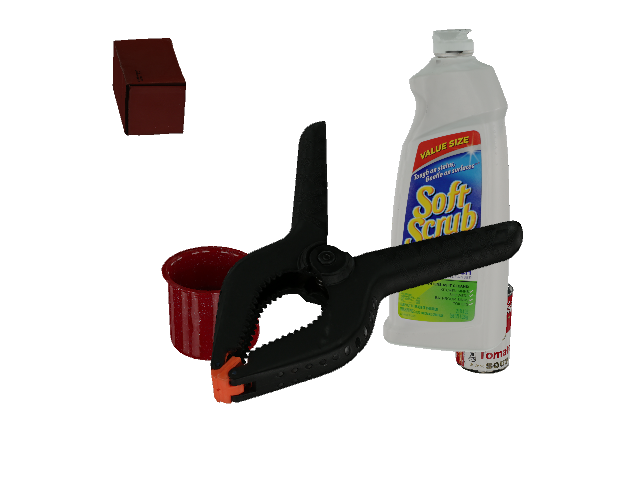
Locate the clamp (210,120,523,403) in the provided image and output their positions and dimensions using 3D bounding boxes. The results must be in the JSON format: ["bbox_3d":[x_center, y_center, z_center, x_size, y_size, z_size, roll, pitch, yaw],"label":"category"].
[{"bbox_3d":[-0.001,0.013,0.649,0.165,0.036,0.209,36,59,27],"label":"clamp"}]

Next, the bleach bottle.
[{"bbox_3d":[0.099,-0.040,0.852,0.103,0.251,0.068,4,15,24],"label":"bleach bottle"}]

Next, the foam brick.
[{"bbox_3d":[-0.150,-0.134,0.927,0.053,0.051,0.078,-4,40,-16],"label":"foam brick"}]

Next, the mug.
[{"bbox_3d":[-0.098,0.066,1.026,0.093,0.081,0.117,-22,35,-38],"label":"mug"}]

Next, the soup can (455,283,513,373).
[{"bbox_3d":[0.203,0.106,1.327,0.068,0.102,0.068,-1,19,0],"label":"soup can"}]
